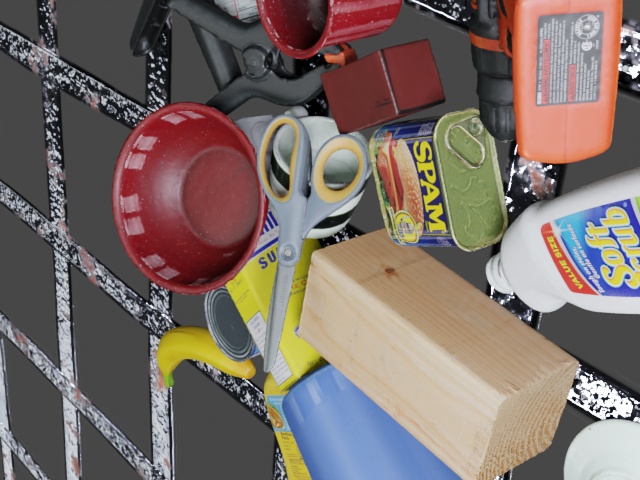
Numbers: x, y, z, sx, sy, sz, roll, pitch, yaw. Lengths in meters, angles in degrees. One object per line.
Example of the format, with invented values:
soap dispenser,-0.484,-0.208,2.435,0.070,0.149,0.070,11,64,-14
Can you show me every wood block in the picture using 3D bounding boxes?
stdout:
wood block,0.086,0.084,0.835,0.206,0.090,0.090,38,132,37

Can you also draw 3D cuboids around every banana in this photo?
banana,-0.136,0.126,1.193,0.198,0.037,0.069,-15,113,56

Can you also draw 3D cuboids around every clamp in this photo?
clamp,-0.055,-0.161,0.899,0.172,0.039,0.120,-8,111,24
clamp,-0.133,-0.242,0.966,0.165,0.036,0.210,20,123,45

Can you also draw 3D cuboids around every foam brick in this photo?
foam brick,0.048,-0.118,0.827,0.078,0.051,0.053,-10,98,54

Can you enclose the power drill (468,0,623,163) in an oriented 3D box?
power drill,0.127,-0.118,0.647,0.187,0.057,0.184,-98,0,-61

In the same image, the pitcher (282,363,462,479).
pitcher,0.065,0.221,0.906,0.149,0.144,0.243,-42,67,35

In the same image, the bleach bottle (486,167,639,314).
bleach bottle,0.201,0.008,0.679,0.251,0.067,0.102,-21,89,56

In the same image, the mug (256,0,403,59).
mug,0.006,-0.203,0.817,0.093,0.081,0.117,-6,100,53

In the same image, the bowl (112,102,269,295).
bowl,-0.100,-0.036,0.913,0.162,0.055,0.162,3,95,30

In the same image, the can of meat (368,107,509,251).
can of meat,0.088,-0.044,0.806,0.084,0.057,0.102,1,105,55

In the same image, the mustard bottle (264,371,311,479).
mustard bottle,-0.009,0.174,1.025,0.096,0.058,0.191,-14,94,53

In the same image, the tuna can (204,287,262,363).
tuna can,-0.082,0.080,1.099,0.086,0.033,0.086,26,125,44

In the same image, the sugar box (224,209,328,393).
sugar box,-0.032,0.040,0.967,0.048,0.093,0.176,-42,72,52

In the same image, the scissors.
scissors,-0.005,0.001,0.836,0.016,0.096,0.202,-9,-85,-83

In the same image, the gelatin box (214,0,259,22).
gelatin box,-0.065,-0.223,0.946,0.073,0.030,0.089,-1,105,51
